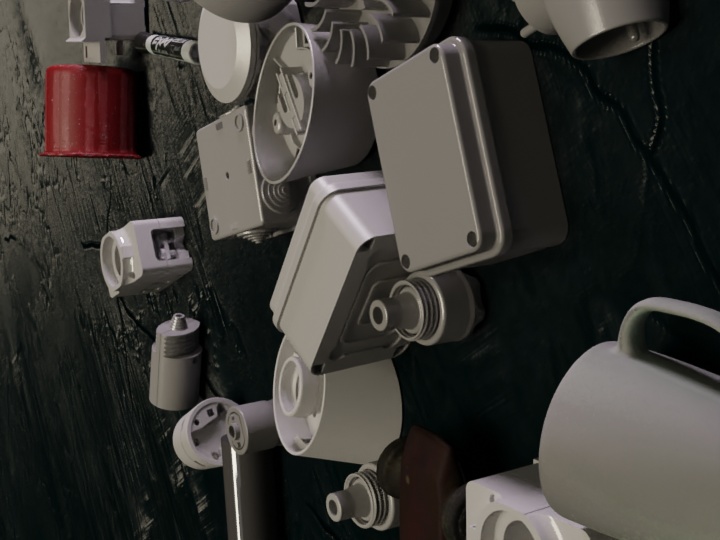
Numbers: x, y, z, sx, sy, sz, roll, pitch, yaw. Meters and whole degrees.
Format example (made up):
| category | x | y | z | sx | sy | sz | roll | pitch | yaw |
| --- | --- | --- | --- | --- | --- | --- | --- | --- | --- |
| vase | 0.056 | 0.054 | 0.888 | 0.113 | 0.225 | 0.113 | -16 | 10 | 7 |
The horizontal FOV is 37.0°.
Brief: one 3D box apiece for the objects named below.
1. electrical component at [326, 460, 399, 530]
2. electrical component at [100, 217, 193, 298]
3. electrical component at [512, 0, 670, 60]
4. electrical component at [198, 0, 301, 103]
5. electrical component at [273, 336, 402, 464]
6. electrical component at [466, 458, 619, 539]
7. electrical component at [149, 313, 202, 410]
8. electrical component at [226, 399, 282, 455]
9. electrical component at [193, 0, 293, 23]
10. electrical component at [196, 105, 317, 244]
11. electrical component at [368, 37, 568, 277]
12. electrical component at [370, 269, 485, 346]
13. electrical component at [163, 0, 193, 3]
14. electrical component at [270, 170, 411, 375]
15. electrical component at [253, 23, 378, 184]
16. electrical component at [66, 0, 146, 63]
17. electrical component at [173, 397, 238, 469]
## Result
| category | x | y | z | sx | sy | sz | roll | pitch | yaw |
| --- | --- | --- | --- | --- | --- | --- | --- | --- | --- |
| electrical component | 0.009 | 0.141 | 0.671 | 0.043 | 0.062 | 0.043 | 17 | 110 | 55 |
| electrical component | -0.196 | -0.010 | 0.962 | 0.089 | 0.056 | 0.050 | -27 | 74 | 56 |
| electrical component | 0.098 | -0.134 | 0.496 | 0.079 | 0.044 | 0.077 | -25 | 75 | 56 |
| electrical component | -0.078 | -0.158 | 0.754 | 0.080 | 0.051 | 0.080 | 17 | 110 | 55 |
| electrical component | -0.018 | 0.081 | 0.722 | 0.099 | 0.064 | 0.099 | -174 | 90 | -65 |
| electrical component | 0.125 | 0.168 | 0.500 | 0.186 | 0.060 | 0.105 | 12 | 106 | 56 |
| electrical component | -0.160 | 0.076 | 0.936 | 0.043 | 0.043 | 0.081 | 34 | 124 | 49 |
| electrical component | -0.063 | 0.110 | 0.773 | 0.044 | 0.065 | 0.044 | 17 | 110 | 55 |
| electrical component | -0.068 | -0.218 | 0.680 | 0.060 | 0.108 | 0.108 | -18 | 81 | 51 |
| electrical component | -0.075 | -0.069 | 0.770 | 0.100 | 0.048 | 0.099 | -12 | 86 | 57 |
| electrical component | 0.054 | -0.058 | 0.566 | 0.078 | 0.057 | 0.113 | -19 | 80 | 57 |
| electrical component | 0.036 | 0.022 | 0.606 | 0.043 | 0.062 | 0.043 | 17 | 110 | 55 |
| electrical component | -0.144 | -0.247 | 0.813 | 0.051 | 0.080 | 0.080 | -42 | 61 | 46 |
| electrical component | 0.000 | 0.000 | 0.643 | 0.057 | 0.078 | 0.113 | 52 | 136 | 34 |
| electrical component | -0.033 | -0.107 | 0.682 | 0.099 | 0.064 | 0.099 | 23 | 117 | 54 |
| electrical component | -0.226 | -0.225 | 0.957 | 0.042 | 0.064 | 0.081 | 18 | 111 | 53 |
| electrical component | -0.123 | 0.136 | 0.883 | 0.047 | 0.055 | 0.055 | -32 | 69 | 58 |
